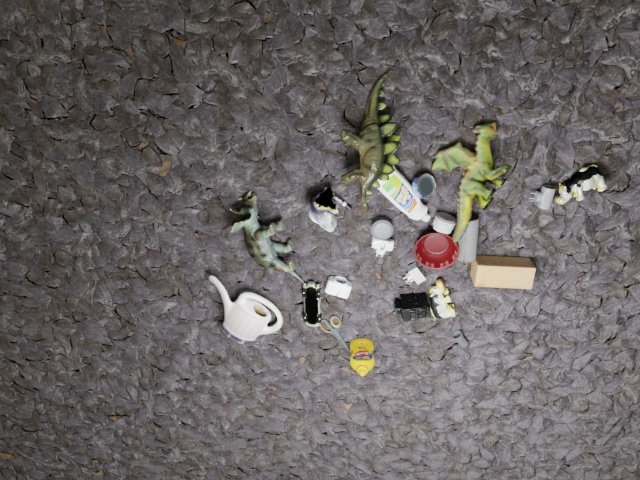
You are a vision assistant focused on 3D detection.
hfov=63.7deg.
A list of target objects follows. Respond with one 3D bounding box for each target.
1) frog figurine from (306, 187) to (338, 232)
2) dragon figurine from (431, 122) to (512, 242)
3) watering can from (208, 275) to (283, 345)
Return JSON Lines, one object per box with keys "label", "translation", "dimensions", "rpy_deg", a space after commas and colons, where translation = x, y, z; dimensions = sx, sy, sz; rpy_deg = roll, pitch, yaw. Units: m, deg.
{"label": "frog figurine", "translation": [0.006, -0.093, 1.844], "dimensions": [0.124, 0.139, 0.156], "rpy_deg": [-23, 152, -25]}
{"label": "dragon figurine", "translation": [0.493, -0.216, 1.759], "dimensions": [0.244, 0.122, 0.406], "rpy_deg": [39, 106, 16]}
{"label": "watering can", "translation": [-0.320, 0.284, 2.032], "dimensions": [0.346, 0.106, 0.221], "rpy_deg": [30, 113, -10]}
